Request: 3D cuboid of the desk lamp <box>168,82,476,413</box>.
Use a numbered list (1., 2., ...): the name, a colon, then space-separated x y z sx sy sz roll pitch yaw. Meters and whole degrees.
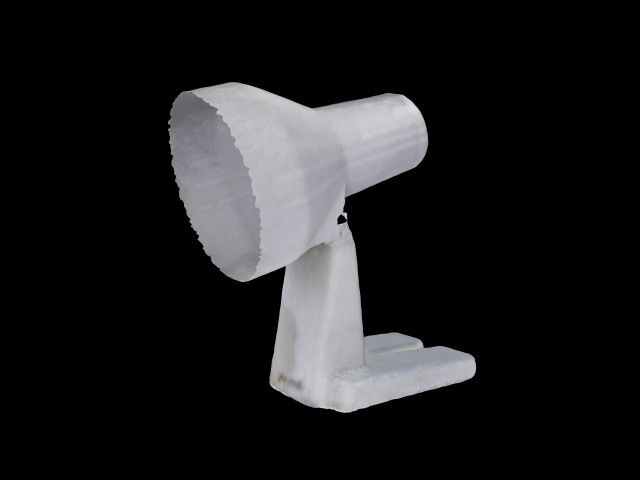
1. desk lamp: 0.004 0.001 0.400 0.204 0.213 0.117 -3 6 -33
